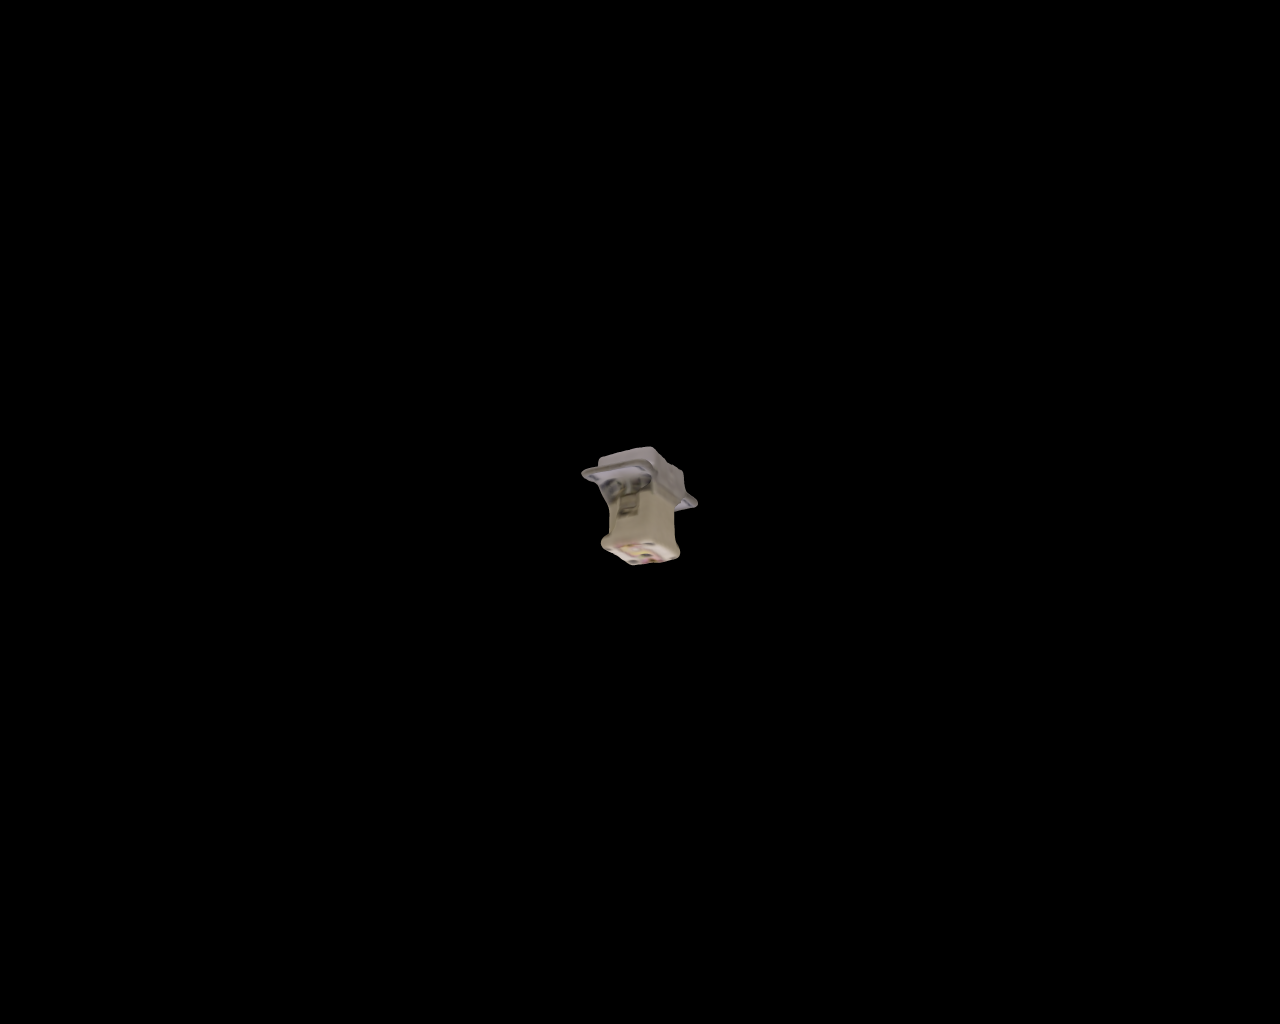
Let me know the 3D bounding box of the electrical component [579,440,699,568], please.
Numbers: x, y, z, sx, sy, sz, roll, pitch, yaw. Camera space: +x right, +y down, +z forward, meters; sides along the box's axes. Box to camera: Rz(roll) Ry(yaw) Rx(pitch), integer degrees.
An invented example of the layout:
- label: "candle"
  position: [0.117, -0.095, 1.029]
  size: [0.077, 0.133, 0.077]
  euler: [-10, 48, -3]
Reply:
- label: "electrical component"
  position: [0.001, -0.003, 0.650]
  size: [0.042, 0.064, 0.081]
  euler: [-10, -23, 26]
